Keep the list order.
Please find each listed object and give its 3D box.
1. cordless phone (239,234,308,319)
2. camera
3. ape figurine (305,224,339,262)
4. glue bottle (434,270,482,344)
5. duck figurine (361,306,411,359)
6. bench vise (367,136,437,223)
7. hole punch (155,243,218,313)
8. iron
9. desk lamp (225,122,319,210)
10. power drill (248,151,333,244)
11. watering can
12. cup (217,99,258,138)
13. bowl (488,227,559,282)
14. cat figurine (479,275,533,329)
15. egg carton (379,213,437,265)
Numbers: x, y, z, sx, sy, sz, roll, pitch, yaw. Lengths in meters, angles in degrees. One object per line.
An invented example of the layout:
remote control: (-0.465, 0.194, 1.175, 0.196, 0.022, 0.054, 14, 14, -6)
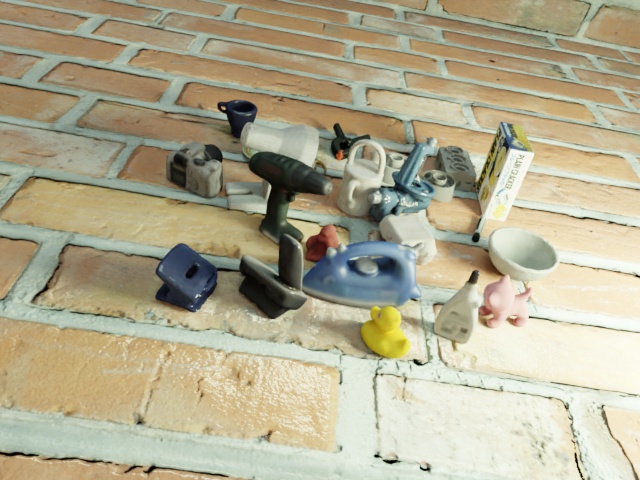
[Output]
cordless phone: (-0.087, 0.046, 1.115, 0.147, 0.185, 0.094, 32, 42, 25)
camera: (-0.293, -0.193, 1.437, 0.143, 0.101, 0.137, 25, 40, 18)
ape figurine: (0.012, 0.005, 1.270, 0.076, 0.092, 0.077, -22, 48, -36)
glue bottle: (0.280, 0.126, 1.117, 0.078, 0.173, 0.037, 21, 39, 12)
duck figurine: (0.132, 0.169, 1.096, 0.104, 0.086, 0.078, 34, 43, 27)
bench vise: (0.217, -0.139, 1.401, 0.121, 0.220, 0.208, 30, 41, 23)
hole punch: (-0.257, 0.071, 1.117, 0.101, 0.091, 0.109, 18, 38, 8)
iron: (0.088, 0.055, 1.185, 0.258, 0.141, 0.118, 3, 38, -11)
desk lamp: (-0.117, -0.182, 1.375, 0.203, 0.213, 0.117, -2, 39, -16)
power drill: (-0.071, -0.092, 1.277, 0.229, 0.208, 0.076, 35, 43, 27)
watering can: (0.108, -0.167, 1.431, 0.101, 0.194, 0.173, 10, 37, -2)
cup: (-0.242, -0.347, 1.652, 0.117, 0.095, 0.092, 14, 38, 4)
bowl: (0.468, 0.045, 1.350, 0.167, 0.075, 0.167, 7, 38, -5)
cat figurine: (0.386, 0.124, 1.193, 0.128, 0.118, 0.067, -4, 40, -18)
egg carton: (0.203, -0.003, 1.347, 0.107, 0.069, 0.150, -5, 40, -20)
